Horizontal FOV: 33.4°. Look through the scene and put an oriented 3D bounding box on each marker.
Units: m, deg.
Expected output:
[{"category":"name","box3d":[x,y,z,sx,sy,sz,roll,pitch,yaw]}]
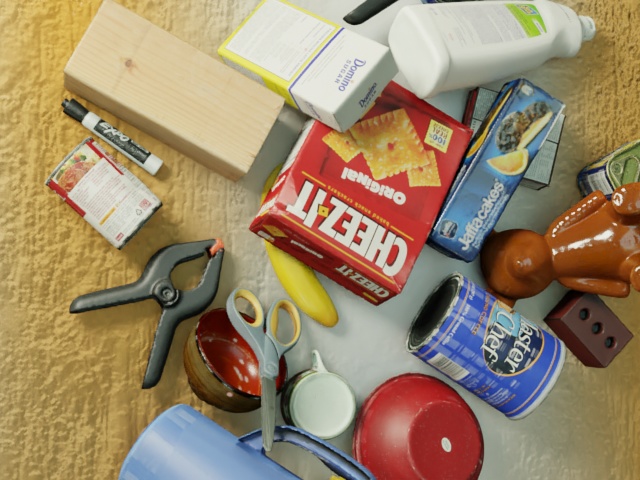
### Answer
[{"category":"marker","box3d":[-0.219,-0.110,1.121,0.121,0.020,0.020,35,79,-8]}]

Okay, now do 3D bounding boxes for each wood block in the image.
[{"category":"wood block","box3d":[-0.151,-0.152,1.104,0.206,0.090,0.091,29,81,-9]}]

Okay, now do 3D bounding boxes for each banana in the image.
[{"category":"banana","box3d":[-0.026,0.000,1.145,0.069,0.037,0.198,-8,87,-12]}]

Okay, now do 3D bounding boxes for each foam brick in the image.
[{"category":"foam brick","box3d":[0.302,0.100,1.203,0.053,0.051,0.078,-45,96,-12]}]

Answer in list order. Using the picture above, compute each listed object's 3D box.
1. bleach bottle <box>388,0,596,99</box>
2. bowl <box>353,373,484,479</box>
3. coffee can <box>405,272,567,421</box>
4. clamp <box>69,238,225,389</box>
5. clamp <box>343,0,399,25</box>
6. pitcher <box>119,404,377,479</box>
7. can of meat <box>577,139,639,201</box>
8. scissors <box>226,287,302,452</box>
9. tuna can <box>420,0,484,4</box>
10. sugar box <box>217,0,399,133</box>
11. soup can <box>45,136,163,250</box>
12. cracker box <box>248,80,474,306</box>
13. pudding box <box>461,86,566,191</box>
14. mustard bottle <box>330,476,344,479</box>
[{"category":"bleach bottle","box3d":[0.205,-0.219,1.180,0.250,0.068,0.102,-10,60,-27]},{"category":"bowl","box3d":[0.118,0.218,1.130,0.161,0.055,0.162,7,74,-25]},{"category":"coffee can","box3d":[0.177,0.114,1.148,0.140,0.103,0.102,34,79,-8]},{"category":"clamp","box3d":[-0.159,0.069,1.110,0.171,0.039,0.120,-35,96,-13]},{"category":"clamp","box3d":[0.116,-0.303,1.165,0.209,0.036,0.164,7,89,-16]},{"category":"pitcher","box3d":[-0.067,0.259,1.037,0.243,0.145,0.149,33,46,16]},{"category":"can of meat","box3d":[0.353,-0.079,1.212,0.102,0.084,0.057,-28,92,-13]},{"category":"scissors","box3d":[-0.066,0.117,1.069,0.096,0.016,0.201,34,34,-10]},{"category":"tuna can","box3d":[0.150,-0.298,1.211,0.086,0.034,0.086,1,85,-13]},{"category":"sugar box","box3d":[-0.014,-0.186,1.109,0.176,0.048,0.093,34,77,32]},{"category":"soup can","box3d":[-0.220,-0.047,1.091,0.102,0.069,0.068,43,78,-7]},{"category":"cracker box","box3d":[0.048,-0.065,1.127,0.164,0.072,0.213,31,66,-10]},{"category":"pudding box","box3d":[0.214,-0.114,1.208,0.113,0.039,0.090,16,85,-8]},{"category":"mustard bottle","box3d":[-0.011,0.320,1.112,0.096,0.058,0.191,35,79,-3]}]
